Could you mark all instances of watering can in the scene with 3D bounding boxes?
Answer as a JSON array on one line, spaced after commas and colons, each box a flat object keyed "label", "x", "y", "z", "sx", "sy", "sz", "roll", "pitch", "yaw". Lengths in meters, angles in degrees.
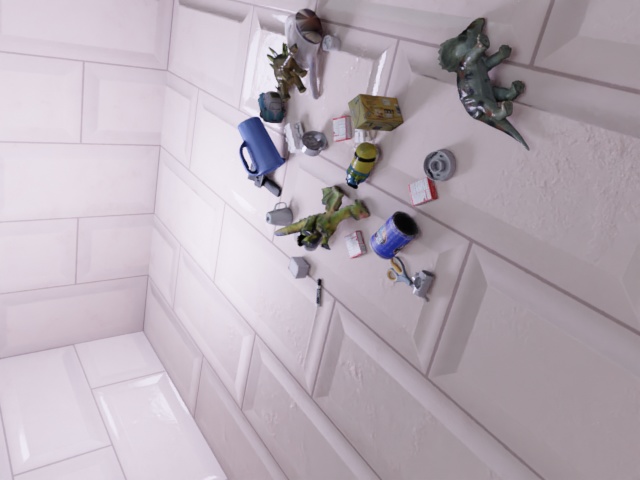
[{"label": "watering can", "x": -0.048, "y": -0.742, "z": 2.007, "sx": 0.350, "sy": 0.105, "sz": 0.221, "roll": 66, "pitch": 156, "yaw": 10}]

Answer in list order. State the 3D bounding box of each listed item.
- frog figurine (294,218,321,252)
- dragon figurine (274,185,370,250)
[{"label": "frog figurine", "x": -0.048, "y": -0.018, "z": 2.107, "sx": 0.158, "sy": 0.123, "sz": 0.139, "roll": 86, "pitch": 167, "yaw": -79}, {"label": "dragon figurine", "x": 0.006, "y": -0.099, "z": 1.965, "sx": 0.411, "sy": 0.120, "sz": 0.246, "roll": 9, "pitch": 63, "yaw": 40}]
